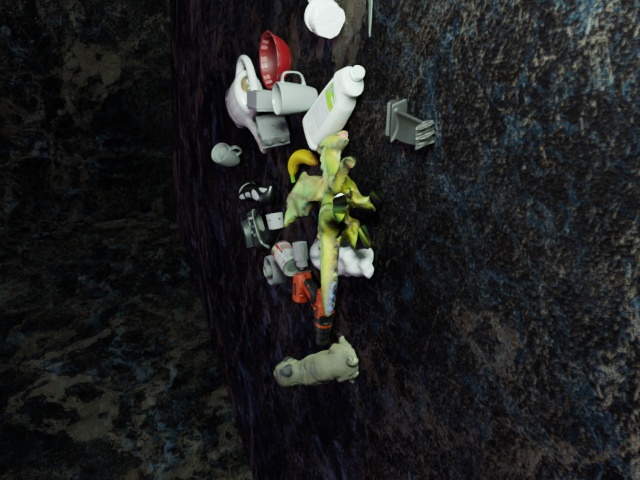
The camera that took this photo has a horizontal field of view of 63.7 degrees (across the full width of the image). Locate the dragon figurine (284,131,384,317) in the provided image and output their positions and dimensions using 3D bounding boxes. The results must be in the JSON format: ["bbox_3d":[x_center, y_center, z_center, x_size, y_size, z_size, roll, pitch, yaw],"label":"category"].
[{"bbox_3d":[0.003,-0.057,1.134,0.121,0.413,0.243,23,-9,-35],"label":"dragon figurine"}]

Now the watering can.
[{"bbox_3d":[-0.239,-0.431,1.710,0.104,0.349,0.222,-8,-6,-22],"label":"watering can"}]

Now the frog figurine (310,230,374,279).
[{"bbox_3d":[0.056,0.047,1.175,0.162,0.123,0.135,49,-3,34],"label":"frog figurine"}]
